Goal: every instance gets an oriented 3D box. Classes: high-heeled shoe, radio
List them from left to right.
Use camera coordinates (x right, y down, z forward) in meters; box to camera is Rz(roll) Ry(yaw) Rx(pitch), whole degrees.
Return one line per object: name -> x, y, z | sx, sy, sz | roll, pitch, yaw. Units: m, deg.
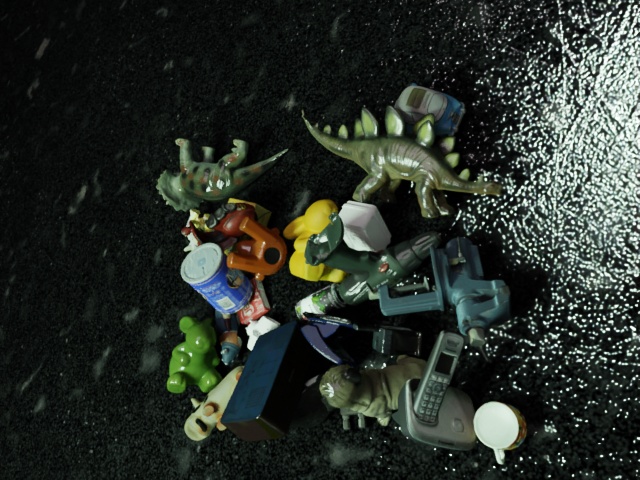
radio -> -0.098, 0.278, 1.065 | 0.131, 0.073, 0.230 | -26, 27, 37
high-heeled shoe -> -0.056, 0.325, 1.108 | 0.249, 0.086, 0.145 | -38, 22, -4

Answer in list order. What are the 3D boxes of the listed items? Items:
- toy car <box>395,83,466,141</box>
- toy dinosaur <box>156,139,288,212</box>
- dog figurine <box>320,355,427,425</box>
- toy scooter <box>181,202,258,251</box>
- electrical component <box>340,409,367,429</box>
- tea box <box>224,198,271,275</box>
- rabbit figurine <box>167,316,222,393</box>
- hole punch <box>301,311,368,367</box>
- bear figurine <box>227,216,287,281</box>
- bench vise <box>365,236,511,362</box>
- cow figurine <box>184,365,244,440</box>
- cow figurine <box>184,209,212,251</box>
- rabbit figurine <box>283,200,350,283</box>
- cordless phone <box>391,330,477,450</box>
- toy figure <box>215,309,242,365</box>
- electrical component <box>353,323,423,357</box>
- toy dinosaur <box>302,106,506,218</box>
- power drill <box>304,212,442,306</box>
toy car -> 0.213, -0.269, 1.118 | 0.162, 0.102, 0.109 | 23, 87, 40
toy dinosaur -> -0.276, -0.162, 1.411 | 0.405, 0.131, 0.192 | 6, 88, 32
dog figurine -> 0.110, 0.249, 0.927 | 0.172, 0.190, 0.121 | -36, 55, 16
toy scooter -> -0.237, -0.027, 1.225 | 0.184, 0.135, 0.075 | -41, 55, 11
electrical component -> 0.066, 0.315, 1.038 | 0.063, 0.021, 0.094 | -16, 64, 30
tea box -> -0.199, -0.009, 1.321 | 0.098, 0.068, 0.169 | 12, 78, 37
rabbit figurine -> -0.271, 0.244, 1.222 | 0.159, 0.121, 0.170 | -100, 28, -47
hole punch -> 0.026, 0.193, 1.051 | 0.116, 0.142, 0.092 | 10, 82, 25
bear figurine -> -0.149, 0.020, 1.203 | 0.196, 0.132, 0.120 | 10, 78, 68
bench vise -> 0.206, 0.099, 0.952 | 0.241, 0.128, 0.224 | -10, 58, 13
cow figurine -> -0.218, 0.353, 1.170 | 0.195, 0.085, 0.127 | -45, 10, -4
cow figurine -> -0.313, -0.006, 1.368 | 0.098, 0.068, 0.167 | -64, 21, 19
rabbit figurine -> -0.002, -0.003, 1.153 | 0.162, 0.122, 0.173 | 23, 107, 60
cordless phone -> 0.211, 0.241, 0.881 | 0.184, 0.146, 0.089 | -69, 23, 4
toy figure -> -0.211, 0.211, 1.244 | 0.058, 0.064, 0.154 | -23, 59, 15
electrical component -> 0.121, 0.181, 0.980 | 0.075, 0.119, 0.047 | 170, 105, -78
toy dinosaur -> 0.141, -0.166, 1.084 | 0.472, 0.105, 0.198 | 17, 105, 30
power drill -> 0.089, 0.024, 1.024 | 0.232, 0.207, 0.086 | -44, 42, 28
